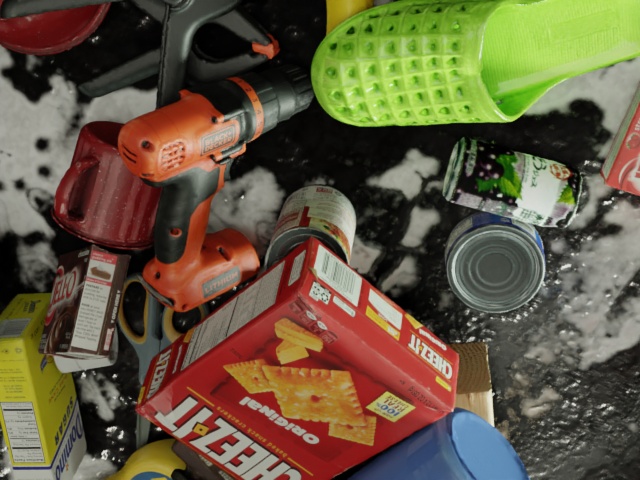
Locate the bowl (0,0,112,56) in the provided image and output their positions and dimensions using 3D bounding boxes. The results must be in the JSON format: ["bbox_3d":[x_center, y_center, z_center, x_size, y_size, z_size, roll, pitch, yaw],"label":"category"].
[{"bbox_3d":[-0.241,-0.220,0.829,0.162,0.055,0.162,6,110,16],"label":"bowl"}]

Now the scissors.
[{"bbox_3d":[-0.143,0.122,1.007,0.096,0.016,0.202,-3,113,8],"label":"scissors"}]

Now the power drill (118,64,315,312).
[{"bbox_3d":[-0.082,-0.045,0.871,0.057,0.184,0.188,36,136,33],"label":"power drill"}]

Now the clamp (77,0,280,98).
[{"bbox_3d":[-0.119,-0.175,0.862,0.171,0.039,0.120,0,115,6],"label":"clamp"}]

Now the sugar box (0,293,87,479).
[{"bbox_3d":[-0.261,0.147,0.990,0.048,0.093,0.176,-4,114,9],"label":"sugar box"}]

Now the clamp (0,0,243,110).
[{"bbox_3d":[-0.125,-0.193,0.805,0.164,0.036,0.210,34,100,-25],"label":"clamp"}]

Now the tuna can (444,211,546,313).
[{"bbox_3d":[0.150,0.019,0.917,0.086,0.033,0.086,3,114,6],"label":"tuna can"}]

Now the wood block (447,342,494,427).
[{"bbox_3d":[0.116,0.206,0.974,0.091,0.090,0.206,-4,113,7],"label":"wood block"}]

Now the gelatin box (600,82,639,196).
[{"bbox_3d":[0.278,-0.076,0.862,0.073,0.030,0.089,18,114,-1],"label":"gelatin box"}]

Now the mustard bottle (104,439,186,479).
[{"bbox_3d":[-0.156,0.247,1.040,0.192,0.058,0.096,-37,111,19],"label":"mustard bottle"}]

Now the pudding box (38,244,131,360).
[{"bbox_3d":[-0.201,0.055,0.904,0.039,0.114,0.090,15,78,-27],"label":"pudding box"}]

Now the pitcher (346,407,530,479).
[{"bbox_3d":[0.061,0.256,0.878,0.149,0.145,0.243,43,115,-4],"label":"pitcher"}]

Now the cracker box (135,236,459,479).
[{"bbox_3d":[-0.021,0.116,0.863,0.164,0.072,0.214,39,126,-19],"label":"cracker box"}]

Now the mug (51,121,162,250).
[{"bbox_3d":[-0.176,-0.047,0.886,0.093,0.117,0.081,29,111,24],"label":"mug"}]

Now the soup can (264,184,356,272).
[{"bbox_3d":[-0.006,0.001,0.890,0.068,0.102,0.068,2,114,5],"label":"soup can"}]

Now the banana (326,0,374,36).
[{"bbox_3d":[0.009,-0.204,0.837,0.070,0.037,0.198,-4,113,35],"label":"banana"}]
